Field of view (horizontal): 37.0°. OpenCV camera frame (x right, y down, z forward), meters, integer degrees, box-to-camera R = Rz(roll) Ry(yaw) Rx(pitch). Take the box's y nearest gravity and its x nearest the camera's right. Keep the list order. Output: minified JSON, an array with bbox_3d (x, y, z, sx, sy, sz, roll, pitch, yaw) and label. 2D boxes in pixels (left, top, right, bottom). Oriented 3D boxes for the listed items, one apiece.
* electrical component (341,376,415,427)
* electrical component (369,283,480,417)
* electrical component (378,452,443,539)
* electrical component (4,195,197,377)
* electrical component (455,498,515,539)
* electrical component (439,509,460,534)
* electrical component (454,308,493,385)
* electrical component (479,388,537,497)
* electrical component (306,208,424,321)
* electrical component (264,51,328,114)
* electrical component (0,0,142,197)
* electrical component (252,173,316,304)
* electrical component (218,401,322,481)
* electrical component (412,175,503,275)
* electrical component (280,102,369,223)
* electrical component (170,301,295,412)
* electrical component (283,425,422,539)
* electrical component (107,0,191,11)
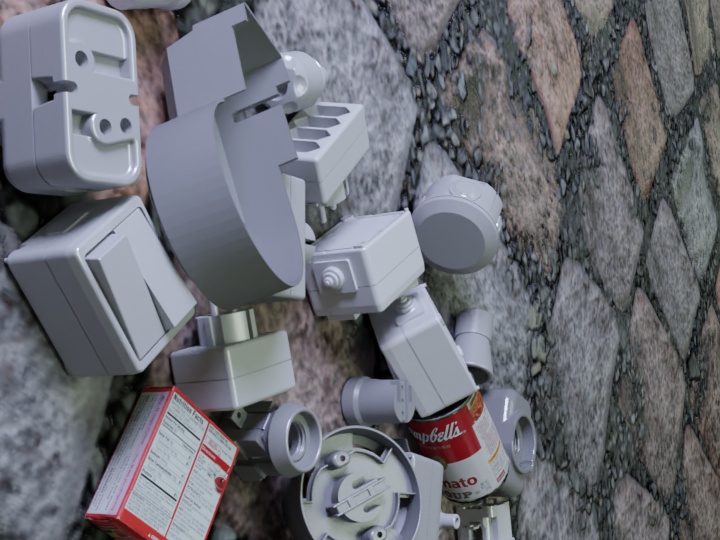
[{"bbox_3d":[0.015,0.103,0.838,0.040,0.046,0.040,14,74,-57],"label":"electrical component"},{"bbox_3d":[0.045,0.062,0.868,0.096,0.061,0.061,60,5,-28],"label":"electrical component"},{"bbox_3d":[0.025,0.191,0.826,0.061,0.062,0.096,31,59,-53],"label":"electrical component"},{"bbox_3d":[-0.135,0.015,0.592,0.061,0.061,0.096,-54,130,-48],"label":"electrical component"},{"bbox_3d":[0.115,0.243,0.985,0.081,0.042,0.063,8,77,-59],"label":"electrical component"},{"bbox_3d":[0.051,0.202,0.867,0.035,0.061,0.035,14,74,-57],"label":"electrical component"},{"bbox_3d":[0.104,0.069,0.996,0.044,0.044,0.065,48,42,-45],"label":"electrical component"},{"bbox_3d":[0.126,0.160,0.999,0.054,0.059,0.095,40,53,-49],"label":"electrical component"},{"bbox_3d":[0.000,0.000,0.815,0.096,0.062,0.061,-41,120,-53],"label":"electrical component"},{"bbox_3d":[-0.046,-0.137,0.780,0.062,0.043,0.043,-28,109,-58],"label":"electrical component"},{"bbox_3d":[-0.158,-0.089,0.573,0.054,0.059,0.095,2,84,-58],"label":"electrical component"},{"bbox_3d":[-0.056,-0.019,0.741,0.076,0.047,0.083,12,76,-58],"label":"electrical component"},{"bbox_3d":[-0.059,0.112,0.707,0.066,0.055,0.048,57,41,-37],"label":"electrical component"},{"bbox_3d":[0.086,-0.040,0.947,0.080,0.080,0.051,65,31,-29],"label":"electrical component"},{"bbox_3d":[-0.029,-0.071,0.795,0.083,0.047,0.075,-56,145,-46],"label":"electrical component"},{"bbox_3d":[-0.083,0.046,0.686,0.066,0.047,0.076,-13,94,-58],"label":"electrical component"},{"bbox_3d":[-0.005,0.160,0.752,0.099,0.064,0.099,6,73,-21],"label":"electrical component"},{"bbox_3d":[-0.129,-0.177,0.654,0.046,0.040,0.040,-25,106,-51],"label":"electrical component"}]
